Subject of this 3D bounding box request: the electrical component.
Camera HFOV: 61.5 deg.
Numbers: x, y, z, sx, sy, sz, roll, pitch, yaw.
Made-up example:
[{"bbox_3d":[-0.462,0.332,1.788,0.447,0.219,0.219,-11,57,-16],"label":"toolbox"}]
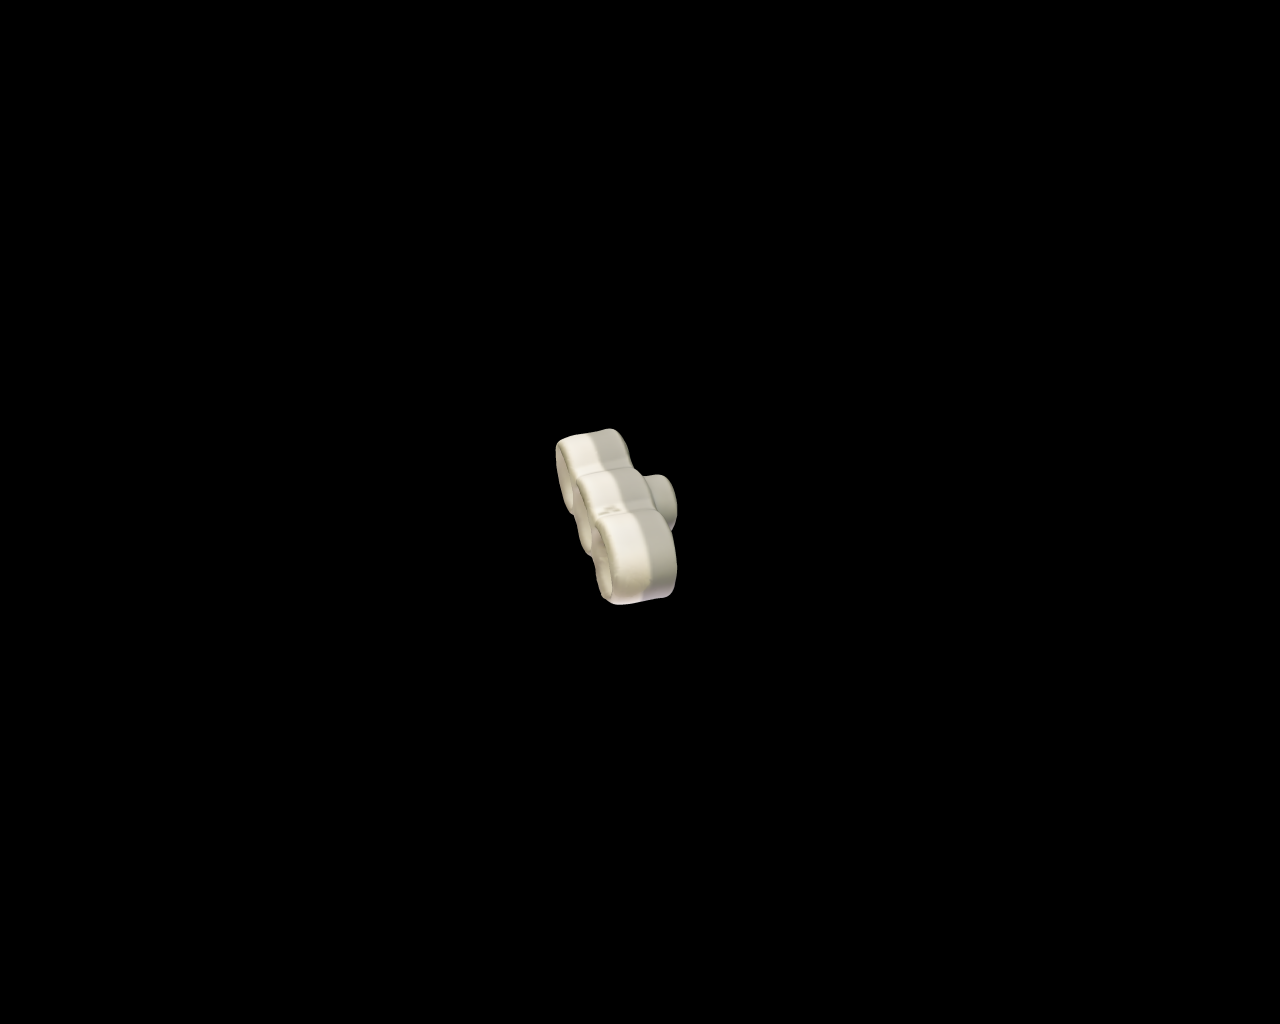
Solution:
[{"bbox_3d":[0.001,-0.003,0.650,0.074,0.052,0.138,-11,39,-14],"label":"electrical component"}]
